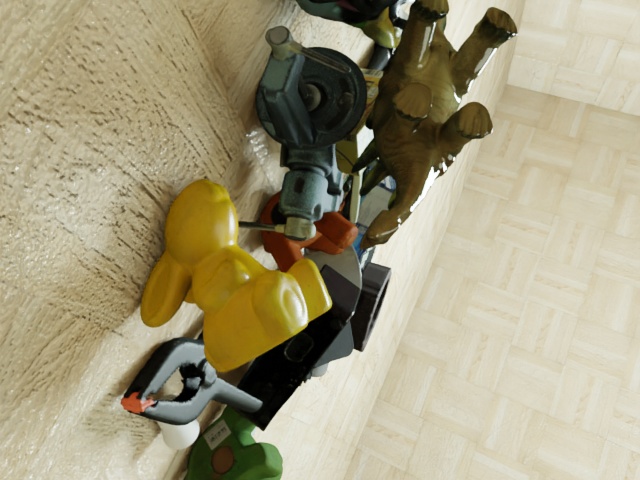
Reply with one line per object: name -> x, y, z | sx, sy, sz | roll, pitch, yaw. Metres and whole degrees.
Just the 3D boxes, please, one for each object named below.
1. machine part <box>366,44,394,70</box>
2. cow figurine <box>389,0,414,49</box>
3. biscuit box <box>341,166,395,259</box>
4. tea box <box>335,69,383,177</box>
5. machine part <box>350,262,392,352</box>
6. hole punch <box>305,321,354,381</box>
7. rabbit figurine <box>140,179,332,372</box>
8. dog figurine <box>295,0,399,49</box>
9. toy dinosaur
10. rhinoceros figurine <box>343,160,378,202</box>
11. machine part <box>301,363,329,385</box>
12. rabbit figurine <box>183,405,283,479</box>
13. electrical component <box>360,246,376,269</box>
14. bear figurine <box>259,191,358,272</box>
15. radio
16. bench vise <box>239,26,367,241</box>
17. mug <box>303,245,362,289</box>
machine part -> 0.092, -0.283, 0.873 | 0.084, 0.039, 0.139 | 98, 18, -57
cow figurine -> 0.105, -0.351, 0.771 | 0.098, 0.068, 0.167 | -36, 138, -37
biscuit box -> 0.062, -0.024, 0.920 | 0.063, 0.059, 0.202 | -84, -160, -56
tea box -> 0.044, -0.169, 0.746 | 0.169, 0.098, 0.068 | -54, 149, -36
machine part -> 0.090, 0.130, 1.064 | 0.179, 0.056, 0.179 | 19, 90, -79
hole punch -> -0.018, 0.154, 0.918 | 0.116, 0.092, 0.142 | -9, 93, -37
rabbit figurine -> -0.092, 0.030, 0.517 | 0.162, 0.173, 0.122 | -28, -178, 29
dog figurine -> 0.057, -0.272, 0.566 | 0.219, 0.192, 0.108 | -2, 106, -54
toy dinosaur -> 0.109, -0.163, 0.581 | 0.471, 0.105, 0.198 | -67, -174, -35
rhinoceros figurine -> 0.076, -0.071, 1.004 | 0.190, 0.073, 0.112 | 89, 13, -47
machine part -> -0.001, 0.168, 1.021 | 0.079, 0.079, 0.243 | -14, 124, -69
rabbit figurine -> -0.113, 0.349, 0.787 | 0.159, 0.121, 0.170 | -48, 143, -13
electrical component -> 0.068, 0.047, 1.124 | 0.115, 0.058, 0.134 | -23, 131, -69
bear figurine -> -0.004, -0.006, 0.757 | 0.120, 0.132, 0.195 | -44, 160, 8
radio -> -0.036, 0.152, 0.773 | 0.229, 0.073, 0.131 | -56, 179, 11
bench vise -> -0.021, -0.119, 0.557 | 0.240, 0.129, 0.223 | 58, 52, -73
mug -> 0.003, 0.043, 0.864 | 0.080, 0.107, 0.109 | 113, -36, -68
